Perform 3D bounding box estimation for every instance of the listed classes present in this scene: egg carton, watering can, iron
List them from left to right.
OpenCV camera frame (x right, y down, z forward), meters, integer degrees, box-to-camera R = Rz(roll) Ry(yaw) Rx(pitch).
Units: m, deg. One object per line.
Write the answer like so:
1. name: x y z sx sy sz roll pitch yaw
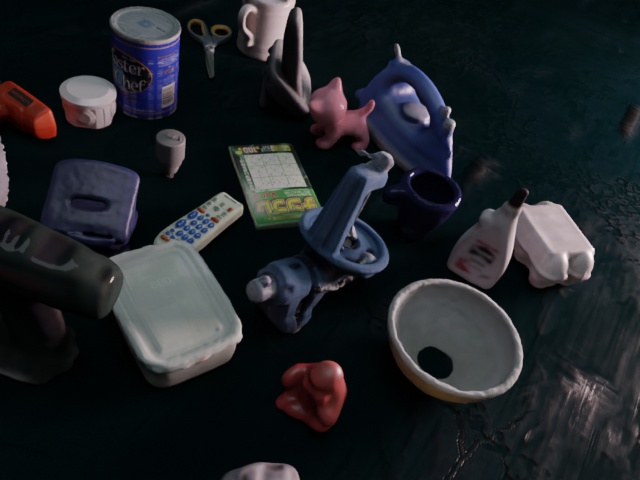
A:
1. watering can: -0.096 -0.456 1.089 0.101 0.194 0.173 16 45 -1
2. iron: 0.168 -0.212 0.978 0.119 0.141 0.257 -14 53 -28
3. egg carton: 0.346 0.005 0.879 0.107 0.069 0.150 -5 49 -21

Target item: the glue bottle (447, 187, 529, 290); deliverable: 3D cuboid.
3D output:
1. glue bottle: 0.239 -0.007 0.784 0.078 0.173 0.037 28 46 10

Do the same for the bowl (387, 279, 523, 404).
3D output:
1. bowl: 0.153 0.132 0.696 0.167 0.075 0.167 9 46 -9

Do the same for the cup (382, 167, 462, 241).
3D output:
1. cup: 0.138 -0.045 0.844 0.118 0.095 0.091 -3 49 -19

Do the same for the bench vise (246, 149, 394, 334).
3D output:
1. bench vise: 0.016 0.008 0.668 0.121 0.220 0.208 29 46 11

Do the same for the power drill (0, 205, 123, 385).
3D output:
1. power drill: -0.303 0.046 0.542 0.229 0.208 0.075 15 45 -3

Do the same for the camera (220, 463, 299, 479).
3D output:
1. camera: -0.084 0.263 0.481 0.137 0.101 0.143 6 46 -12

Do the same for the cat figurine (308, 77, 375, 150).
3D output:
1. cat figurine: 0.031 -0.212 0.953 0.128 0.118 0.067 -3 49 -19

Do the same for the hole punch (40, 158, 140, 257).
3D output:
1. hole punch: -0.280 -0.037 0.710 0.109 0.091 0.101 8 46 -10

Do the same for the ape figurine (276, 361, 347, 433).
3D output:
1. ape figurine: -0.001 0.159 0.611 0.076 0.092 0.077 -8 51 -23

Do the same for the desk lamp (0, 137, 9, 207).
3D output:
1. desk lamp: -0.417 -0.023 0.569 0.204 0.213 0.117 -30 61 -36

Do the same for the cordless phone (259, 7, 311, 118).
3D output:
1. cordless phone: -0.045 -0.322 0.985 0.094 0.185 0.147 7 46 -11
